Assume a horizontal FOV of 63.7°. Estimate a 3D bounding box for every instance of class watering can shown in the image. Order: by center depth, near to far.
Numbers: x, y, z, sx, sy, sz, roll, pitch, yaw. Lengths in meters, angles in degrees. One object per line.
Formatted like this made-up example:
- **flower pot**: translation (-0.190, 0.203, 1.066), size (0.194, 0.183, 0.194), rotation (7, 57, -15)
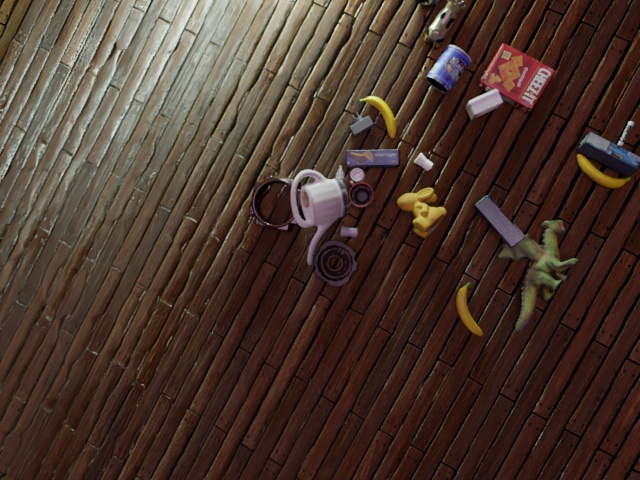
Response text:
- **watering can**: translation (0.006, -0.096, 1.915), size (0.226, 0.104, 0.345), rotation (-15, 102, -23)

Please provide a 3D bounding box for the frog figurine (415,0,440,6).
- **frog figurine**: translation (0.410, -0.958, 1.923), size (0.138, 0.120, 0.163), rotation (13, 55, 17)

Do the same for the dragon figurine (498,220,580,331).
- **dragon figurine**: translation (0.751, 0.099, 1.840), size (0.246, 0.121, 0.409), rotation (42, 93, 25)
